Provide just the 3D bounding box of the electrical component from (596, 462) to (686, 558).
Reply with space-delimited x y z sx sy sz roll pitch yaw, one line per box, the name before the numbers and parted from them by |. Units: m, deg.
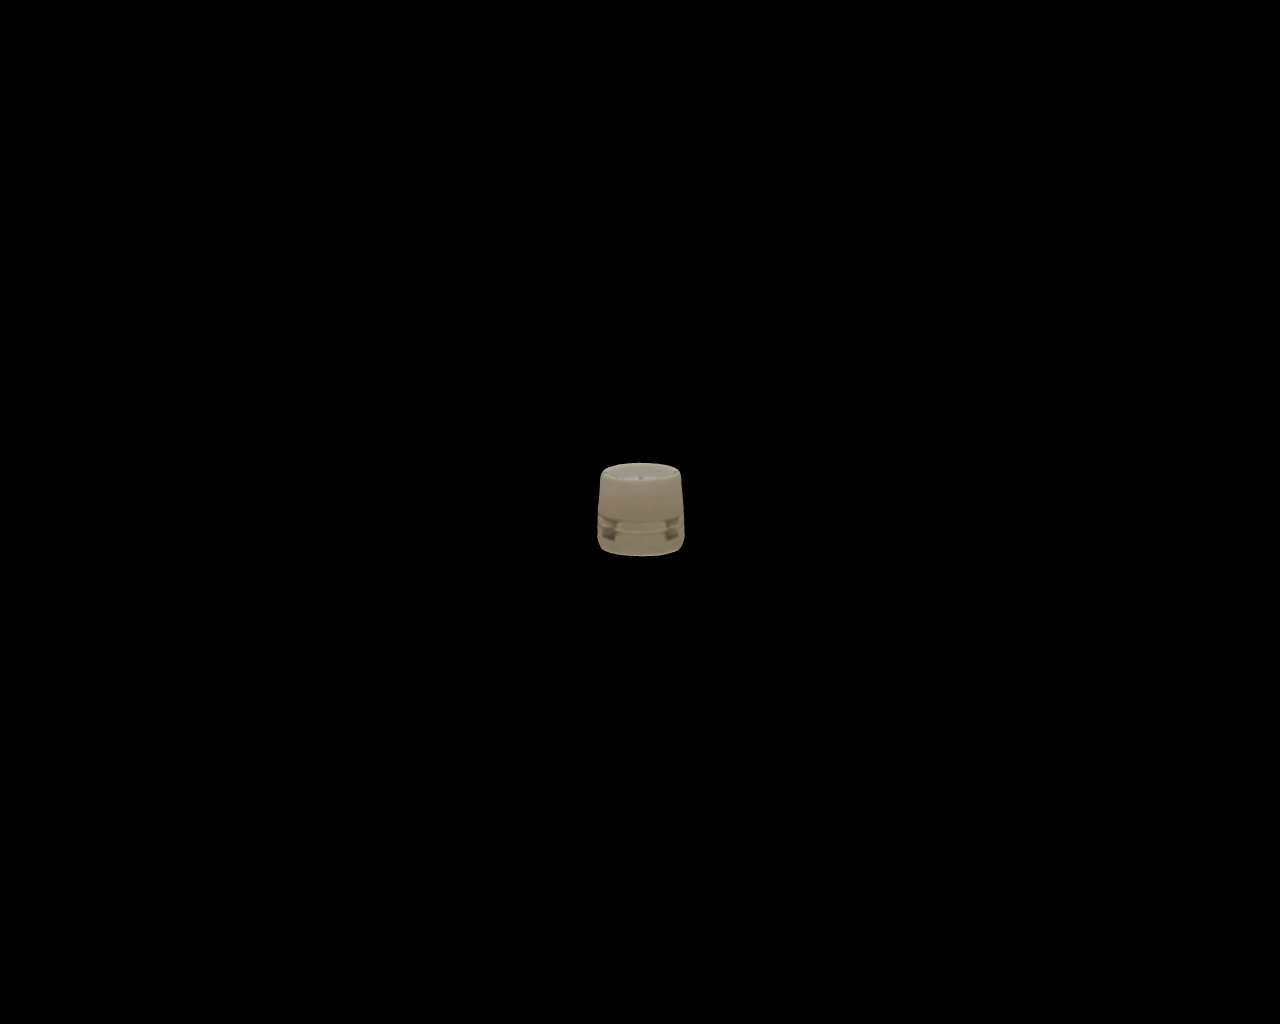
electrical component | 0.001 -0.003 0.650 0.055 0.047 0.055 0 15 0
